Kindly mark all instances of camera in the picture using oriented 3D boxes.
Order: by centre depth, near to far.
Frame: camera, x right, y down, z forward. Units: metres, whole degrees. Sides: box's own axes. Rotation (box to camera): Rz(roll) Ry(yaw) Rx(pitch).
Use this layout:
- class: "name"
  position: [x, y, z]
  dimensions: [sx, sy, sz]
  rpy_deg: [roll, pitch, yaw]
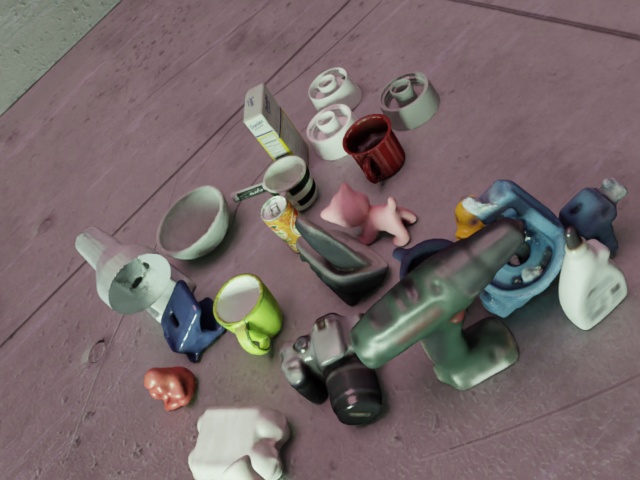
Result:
- class: "camera"
  position: [0.020, 0.180, 0.779]
  dimensions: [0.143, 0.101, 0.136]
  rpy_deg: [-29, 45, 14]

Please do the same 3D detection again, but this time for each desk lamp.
- class: "desk lamp"
  position: [-0.333, 0.066, 1.037]
  dimensions: [0.202, 0.214, 0.118]
  rpy_deg: [28, 76, 45]

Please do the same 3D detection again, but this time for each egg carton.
- class: "egg carton"
  position: [-0.115, 0.289, 0.812]
  dimensions: [0.150, 0.070, 0.107]
  rpy_deg: [-11, 51, 29]

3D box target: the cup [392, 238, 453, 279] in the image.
- class: "cup"
  position: [0.157, 0.054, 0.785]
  dimensions: [0.117, 0.095, 0.092]
  rpy_deg: [26, 74, 44]

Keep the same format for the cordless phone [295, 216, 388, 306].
- class: "cordless phone"
  position: [0.008, 0.003, 0.865]
  dimensions: [0.094, 0.186, 0.147]
  rpy_deg: [-49, 44, -7]

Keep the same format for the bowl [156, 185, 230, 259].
- class: "bowl"
  position: [-0.239, -0.024, 1.142]
  dimensions: [0.167, 0.075, 0.167]
  rpy_deg: [-19, 48, 23]

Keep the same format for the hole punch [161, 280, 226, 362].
- class: "hole punch"
  position: [-0.233, 0.141, 0.997]
  dimensions: [0.101, 0.091, 0.108]
  rpy_deg: [-45, 43, -2]

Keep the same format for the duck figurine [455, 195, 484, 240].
- class: "duck figurine"
  position: [0.222, -0.029, 0.811]
  dimensions: [0.077, 0.086, 0.105]
  rpy_deg: [11, 64, 40]

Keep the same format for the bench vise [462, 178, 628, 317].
- class: "bench vise"
  position: [0.255, -0.023, 0.685]
  dimensions: [0.207, 0.220, 0.121]
  rpy_deg: [-48, 44, -6]

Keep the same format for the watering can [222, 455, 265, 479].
- class: "watering can"
  position: [-0.058, 0.326, 0.652]
  dimensions: [0.172, 0.195, 0.101]
  rpy_deg: [15, 67, 42]

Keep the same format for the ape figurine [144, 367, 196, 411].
- class: "ape figurine"
  position: [-0.250, 0.236, 0.934]
  dimensions: [0.077, 0.092, 0.076]
  rpy_deg: [21, 71, 43]

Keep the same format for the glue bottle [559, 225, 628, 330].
- class: "glue bottle"
  position: [0.298, 0.034, 0.643]
  dimensions: [0.078, 0.174, 0.037]
  rpy_deg: [-42, 43, 1]

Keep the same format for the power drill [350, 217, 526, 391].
- class: "power drill"
  position: [0.158, 0.090, 0.673]
  dimensions: [0.229, 0.209, 0.075]
  rpy_deg: [-34, 44, 9]

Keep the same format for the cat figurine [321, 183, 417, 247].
- class: "cat figurine"
  position: [0.072, -0.046, 0.907]
  dimensions: [0.127, 0.118, 0.067]
  rpy_deg: [-3, 56, 34]
